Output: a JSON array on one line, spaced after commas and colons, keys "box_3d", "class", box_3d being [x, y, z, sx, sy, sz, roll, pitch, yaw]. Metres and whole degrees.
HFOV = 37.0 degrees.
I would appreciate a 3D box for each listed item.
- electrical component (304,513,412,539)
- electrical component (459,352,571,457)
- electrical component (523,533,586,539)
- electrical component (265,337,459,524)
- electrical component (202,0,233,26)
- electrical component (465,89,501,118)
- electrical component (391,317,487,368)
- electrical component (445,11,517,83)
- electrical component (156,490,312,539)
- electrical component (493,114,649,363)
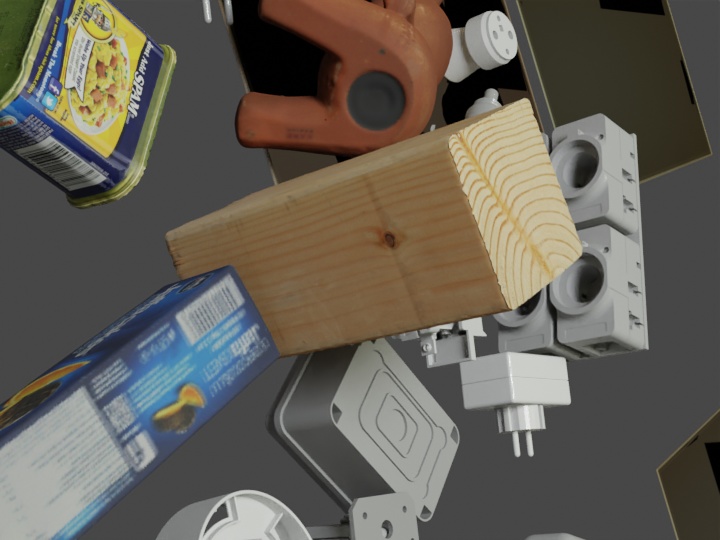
[{"box_3d": [-0.011, 0.186, 0.630, 0.061, 0.062, 0.096, 24, 61, -44], "class": "electrical component"}, {"box_3d": [0.122, 0.105, 0.827, 0.083, 0.047, 0.075, 10, 71, -48], "class": "electrical component"}, {"box_3d": [0.150, 0.249, 0.808, 0.059, 0.054, 0.095, 28, 58, -42], "class": "electrical component"}, {"box_3d": [0.003, 0.101, 0.678, 0.113, 0.057, 0.078, 51, 45, -26], "class": "electrical component"}, {"box_3d": [-0.092, -0.191, 0.668, 0.066, 0.047, 0.076, -11, 96, -50], "class": "electrical component"}, {"box_3d": [0.104, -0.126, 0.891, 0.035, 0.035, 0.061, 44, 45, -32], "class": "electrical component"}, {"box_3d": [0.054, 0.028, 0.775, 0.064, 0.042, 0.081, 7, 72, -47], "class": "electrical component"}, {"box_3d": [0.094, -0.183, 0.881, 0.045, 0.055, 0.045, 18, 66, -45], "class": "electrical component"}, {"box_3d": [-0.063, 0.168, 0.572, 0.099, 0.064, 0.099, 19, 64, -46], "class": "electrical component"}, {"box_3d": [0.168, -0.023, 0.877, 0.060, 0.105, 0.186, 23, 61, -44], "class": "electrical component"}]
